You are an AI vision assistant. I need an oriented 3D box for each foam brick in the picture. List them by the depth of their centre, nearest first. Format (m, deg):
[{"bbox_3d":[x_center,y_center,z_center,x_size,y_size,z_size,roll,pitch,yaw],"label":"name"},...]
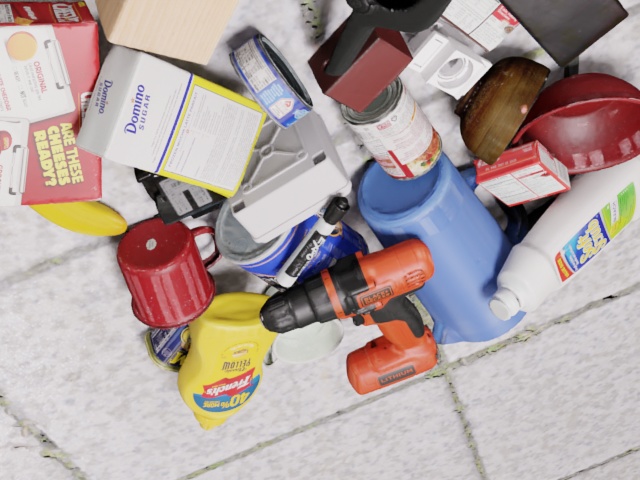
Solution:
[{"bbox_3d":[0.038,-0.168,0.999,0.051,0.053,0.078,24,122,-40],"label":"foam brick"}]

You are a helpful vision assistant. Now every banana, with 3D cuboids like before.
[{"bbox_3d":[-0.252,-0.054,1.009,0.069,0.037,0.197,-22,140,4],"label":"banana"}]

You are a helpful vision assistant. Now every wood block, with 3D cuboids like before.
[{"bbox_3d":[-0.095,-0.250,0.821,0.090,0.090,0.206,9,131,-31],"label":"wood block"}]

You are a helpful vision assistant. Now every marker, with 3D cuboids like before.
[{"bbox_3d":[-0.007,0.001,1.026,0.020,0.020,0.121,10,135,-32],"label":"marker"}]

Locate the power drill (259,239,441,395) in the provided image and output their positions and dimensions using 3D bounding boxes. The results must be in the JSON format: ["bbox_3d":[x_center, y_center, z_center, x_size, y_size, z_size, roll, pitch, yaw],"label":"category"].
[{"bbox_3d":[0.043,0.090,1.123,0.184,0.057,0.187,-20,141,3],"label":"power drill"}]

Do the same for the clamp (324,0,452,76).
[{"bbox_3d":[0.038,-0.197,0.868,0.164,0.210,0.036,52,57,-40],"label":"clamp"}]

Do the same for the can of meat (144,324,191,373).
[{"bbox_3d":[-0.136,0.108,1.227,0.101,0.057,0.084,19,123,-39],"label":"can of meat"}]

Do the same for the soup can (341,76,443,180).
[{"bbox_3d":[0.071,-0.114,1.062,0.068,0.068,0.102,-31,139,11],"label":"soup can"}]

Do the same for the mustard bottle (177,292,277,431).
[{"bbox_3d":[-0.109,0.144,1.190,0.096,0.058,0.192,-6,134,-29],"label":"mustard bottle"}]

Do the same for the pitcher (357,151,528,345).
[{"bbox_3d":[0.144,-0.006,1.183,0.145,0.149,0.242,-19,139,20],"label":"pitcher"}]

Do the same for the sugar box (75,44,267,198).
[{"bbox_3d":[-0.125,-0.100,0.929,0.176,0.048,0.093,17,95,-54],"label":"sugar box"}]

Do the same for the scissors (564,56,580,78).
[{"bbox_3d":[0.241,-0.199,1.080,0.096,0.016,0.202,-11,142,-17],"label":"scissors"}]

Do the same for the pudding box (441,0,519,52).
[{"bbox_3d":[0.163,-0.240,0.987,0.089,0.039,0.114,27,118,-38],"label":"pudding box"}]

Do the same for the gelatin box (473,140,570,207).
[{"bbox_3d":[0.216,-0.070,1.139,0.073,0.030,0.089,-17,154,30],"label":"gelatin box"}]

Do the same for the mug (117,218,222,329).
[{"bbox_3d":[-0.152,0.026,1.109,0.117,0.093,0.081,-30,137,-16],"label":"mug"}]

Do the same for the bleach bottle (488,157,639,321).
[{"bbox_3d":[0.271,0.004,1.187,0.250,0.068,0.102,-43,141,-27],"label":"bleach bottle"}]

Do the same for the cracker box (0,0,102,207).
[{"bbox_3d":[-0.293,-0.110,0.882,0.213,0.072,0.164,-6,122,-18],"label":"cracker box"}]

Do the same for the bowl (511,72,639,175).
[{"bbox_3d":[0.278,-0.129,1.125,0.162,0.055,0.162,-4,156,-2],"label":"bowl"}]

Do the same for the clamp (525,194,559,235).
[{"bbox_3d":[0.265,0.019,1.319,0.120,0.039,0.172,8,131,-40],"label":"clamp"}]

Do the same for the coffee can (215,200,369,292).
[{"bbox_3d":[-0.027,0.004,1.122,0.103,0.103,0.140,-37,138,17],"label":"coffee can"}]

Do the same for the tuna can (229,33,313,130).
[{"bbox_3d":[-0.043,-0.144,0.965,0.034,0.086,0.086,-35,138,12],"label":"tuna can"}]
